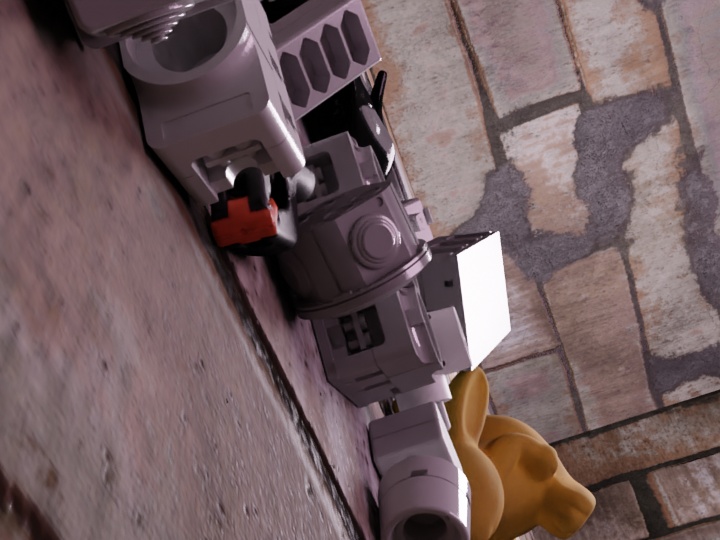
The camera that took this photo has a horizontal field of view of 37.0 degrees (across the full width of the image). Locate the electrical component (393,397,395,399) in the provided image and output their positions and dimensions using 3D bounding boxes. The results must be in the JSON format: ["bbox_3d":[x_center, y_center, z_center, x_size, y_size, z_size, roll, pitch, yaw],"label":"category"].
[{"bbox_3d":[0.044,0.082,0.902,0.045,0.045,0.055,65,9,-46],"label":"electrical component"}]

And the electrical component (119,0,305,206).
[{"bbox_3d":[-0.062,-0.082,0.432,0.055,0.050,0.089,59,13,-62],"label":"electrical component"}]

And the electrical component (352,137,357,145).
[{"bbox_3d":[-0.012,-0.078,0.909,0.040,0.040,0.078,-102,171,-48],"label":"electrical component"}]

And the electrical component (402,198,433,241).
[{"bbox_3d":[0.042,0.000,0.984,0.079,0.063,0.121,-6,-73,54],"label":"electrical component"}]

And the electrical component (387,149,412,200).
[{"bbox_3d":[0.019,-0.063,1.045,0.061,0.062,0.096,-82,153,-77],"label":"electrical component"}]

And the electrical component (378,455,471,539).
[{"bbox_3d":[0.037,0.143,0.618,0.047,0.055,0.055,-84,155,-67],"label":"electrical component"}]

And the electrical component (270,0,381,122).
[{"bbox_3d":[-0.045,-0.136,0.681,0.076,0.083,0.047,18,-41,47],"label":"electrical component"}]

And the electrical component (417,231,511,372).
[{"bbox_3d":[0.072,0.023,0.871,0.150,0.062,0.089,-25,108,-69],"label":"electrical component"}]

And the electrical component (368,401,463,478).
[{"bbox_3d":[0.041,0.137,0.690,0.076,0.047,0.065,-99,169,-57],"label":"electrical component"}]

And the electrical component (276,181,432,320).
[{"bbox_3d":[-0.006,-0.010,0.581,0.080,0.080,0.051,-84,150,-76],"label":"electrical component"}]

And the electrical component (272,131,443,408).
[{"bbox_3d":[0.000,0.000,0.678,0.089,0.062,0.150,55,17,-69],"label":"electrical component"}]

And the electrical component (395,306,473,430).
[{"bbox_3d":[0.039,0.074,0.732,0.043,0.077,0.079,50,23,-75],"label":"electrical component"}]

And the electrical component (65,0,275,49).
[{"bbox_3d":[-0.063,-0.127,0.340,0.048,0.100,0.099,-138,-153,-76],"label":"electrical component"}]
